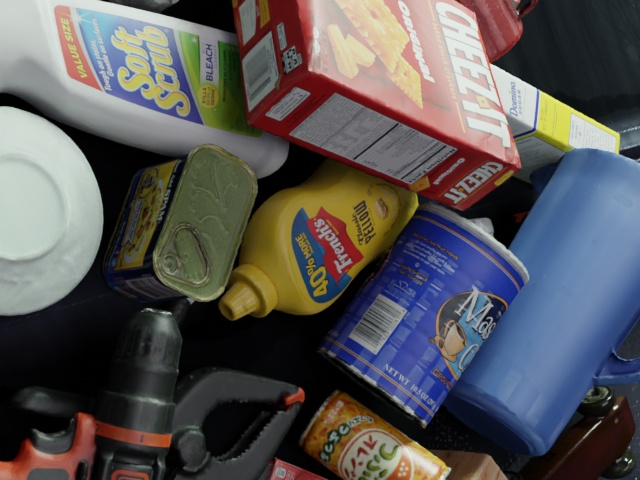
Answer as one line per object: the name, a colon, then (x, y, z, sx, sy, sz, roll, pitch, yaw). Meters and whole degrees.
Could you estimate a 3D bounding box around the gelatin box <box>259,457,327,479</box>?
gelatin box: (-0.025, 0.212, 0.785, 0.073, 0.030, 0.089, 30, 72, -32)

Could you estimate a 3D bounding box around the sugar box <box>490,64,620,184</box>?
sugar box: (0.173, -0.097, 0.940, 0.176, 0.094, 0.048, 23, 69, -34)

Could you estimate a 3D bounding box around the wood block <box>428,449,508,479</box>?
wood block: (0.071, 0.269, 0.819, 0.090, 0.090, 0.205, 53, 56, -21)

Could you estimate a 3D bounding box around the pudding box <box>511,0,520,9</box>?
pudding box: (0.152, -0.272, 0.980, 0.113, 0.039, 0.090, 44, 61, -26)

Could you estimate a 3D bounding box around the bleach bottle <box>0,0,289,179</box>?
bleach bottle: (-0.140, -0.108, 0.719, 0.250, 0.068, 0.102, 7, 77, -35)

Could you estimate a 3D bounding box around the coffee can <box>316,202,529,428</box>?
coffee can: (0.078, 0.057, 0.816, 0.102, 0.103, 0.140, 40, 81, -27)

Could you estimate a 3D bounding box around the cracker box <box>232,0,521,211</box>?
cracker box: (0.040, -0.131, 0.776, 0.213, 0.072, 0.164, 18, 49, -37)

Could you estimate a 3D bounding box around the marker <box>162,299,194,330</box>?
marker: (-0.085, 0.016, 0.772, 0.020, 0.020, 0.121, 41, 62, -27)

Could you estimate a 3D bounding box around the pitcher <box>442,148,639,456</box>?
pitcher: (0.208, 0.057, 0.881, 0.145, 0.149, 0.242, 41, 74, -19)

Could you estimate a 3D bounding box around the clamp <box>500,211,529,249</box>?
clamp: (0.199, 0.062, 0.975, 0.120, 0.039, 0.171, 15, 78, -35)

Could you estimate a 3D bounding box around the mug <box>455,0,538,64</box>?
mug: (0.132, -0.201, 0.913, 0.081, 0.117, 0.093, 56, 20, -25)

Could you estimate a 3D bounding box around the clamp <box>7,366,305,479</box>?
clamp: (-0.097, 0.156, 0.735, 0.209, 0.036, 0.164, -14, 94, -35)

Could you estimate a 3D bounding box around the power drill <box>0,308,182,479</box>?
power drill: (-0.180, 0.118, 0.633, 0.187, 0.057, 0.184, 14, 82, -24)

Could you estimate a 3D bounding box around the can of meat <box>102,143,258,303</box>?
can of meat: (-0.098, -0.008, 0.724, 0.057, 0.084, 0.102, 29, 68, -32)

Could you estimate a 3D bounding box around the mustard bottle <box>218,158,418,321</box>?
mustard bottle: (-0.005, 0.001, 0.811, 0.191, 0.058, 0.096, -38, 123, -34)
